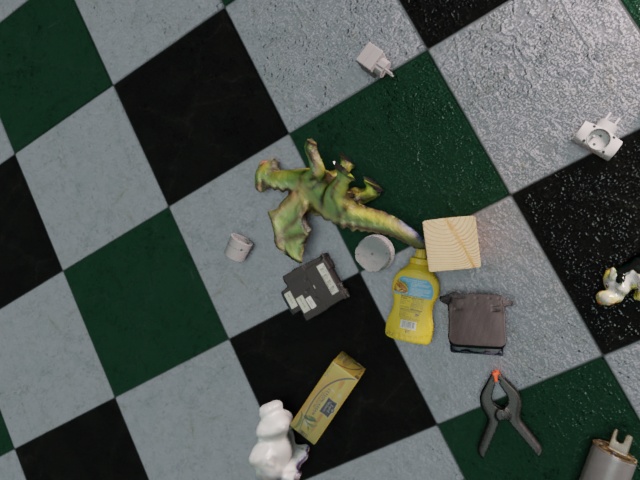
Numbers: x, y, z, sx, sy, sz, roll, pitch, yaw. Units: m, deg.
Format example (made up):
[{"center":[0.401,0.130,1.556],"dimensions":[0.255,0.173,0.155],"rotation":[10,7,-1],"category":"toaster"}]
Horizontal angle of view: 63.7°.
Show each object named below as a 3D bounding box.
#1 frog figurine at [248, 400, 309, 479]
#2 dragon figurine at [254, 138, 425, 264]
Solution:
[{"center":[-0.103,0.429,1.098],"dimensions":[0.121,0.140,0.158],"rotation":[-20,104,43],"category":"frog figurine"},{"center":[0.003,-0.055,1.099],"dimensions":[0.240,0.122,0.415],"rotation":[-49,68,17],"category":"dragon figurine"}]
